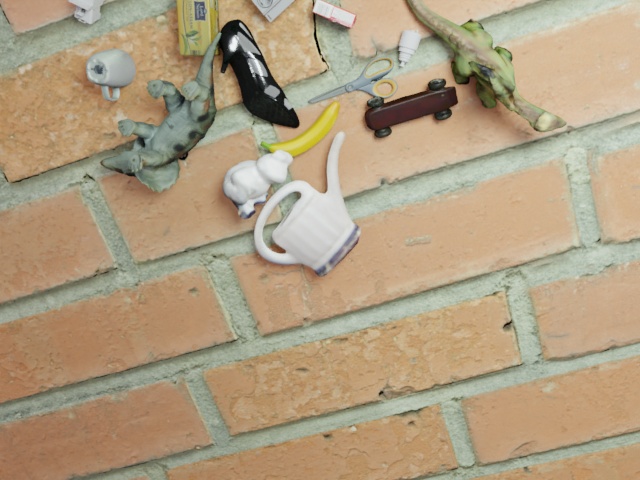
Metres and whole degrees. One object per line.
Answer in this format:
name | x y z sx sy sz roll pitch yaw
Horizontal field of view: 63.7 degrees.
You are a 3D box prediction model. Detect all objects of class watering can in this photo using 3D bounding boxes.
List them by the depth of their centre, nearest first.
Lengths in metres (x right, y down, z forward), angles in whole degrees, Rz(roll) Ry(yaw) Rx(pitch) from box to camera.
watering can | 0.004 -0.059 1.180 0.223 0.106 0.344 39 106 -12

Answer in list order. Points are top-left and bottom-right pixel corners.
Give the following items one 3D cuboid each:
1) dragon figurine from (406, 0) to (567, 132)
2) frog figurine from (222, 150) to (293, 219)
dragon figurine | 0.316 -0.345 1.003 0.408 0.247 0.120 35 113 -12
frog figurine | -0.140 -0.145 1.135 0.124 0.139 0.156 45 129 15
